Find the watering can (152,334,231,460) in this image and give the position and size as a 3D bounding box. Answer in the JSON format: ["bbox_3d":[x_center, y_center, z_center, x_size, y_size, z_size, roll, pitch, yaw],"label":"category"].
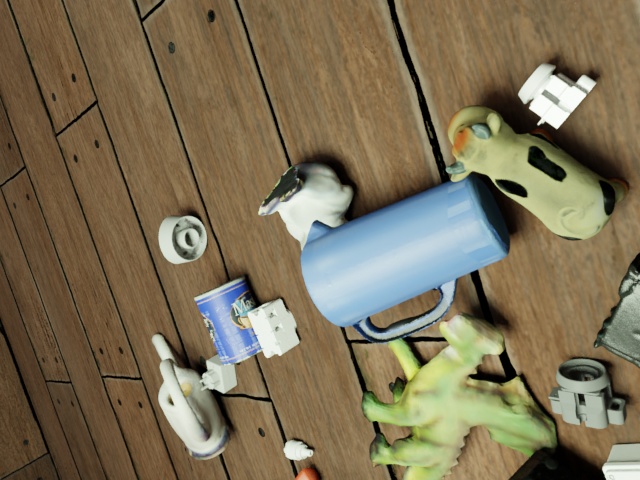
[{"bbox_3d":[-0.302,0.351,1.166,0.351,0.105,0.221,30,146,62],"label":"watering can"}]

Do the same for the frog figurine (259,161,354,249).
[{"bbox_3d":[0.002,-0.040,0.792,0.158,0.126,0.135,37,128,-22],"label":"frog figurine"}]

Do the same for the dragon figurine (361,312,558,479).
[{"bbox_3d":[0.198,0.269,0.718,0.242,0.124,0.404,0,114,33],"label":"dragon figurine"}]
